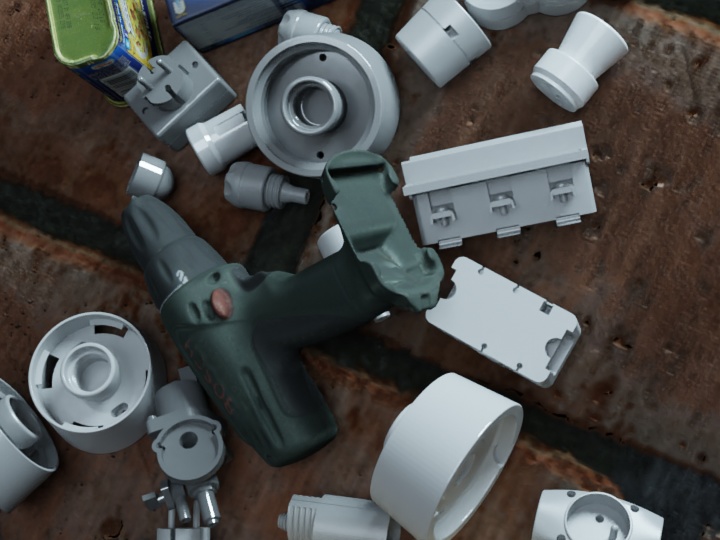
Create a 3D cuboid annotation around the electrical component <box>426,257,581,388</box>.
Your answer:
[{"bbox_3d":[0.097,0.036,0.721,0.089,0.056,0.050,29,88,18],"label":"electrical component"}]

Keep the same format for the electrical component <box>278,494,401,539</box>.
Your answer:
[{"bbox_3d":[-0.016,0.175,0.730,0.081,0.043,0.043,4,80,15],"label":"electrical component"}]

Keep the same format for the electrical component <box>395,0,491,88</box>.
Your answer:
[{"bbox_3d":[0.059,-0.165,0.773,0.047,0.055,0.055,-42,72,7],"label":"electrical component"}]

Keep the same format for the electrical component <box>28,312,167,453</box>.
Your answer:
[{"bbox_3d":[-0.194,0.082,0.797,0.099,0.064,0.099,-1,70,3],"label":"electrical component"}]

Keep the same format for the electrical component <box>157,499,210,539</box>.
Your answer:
[{"bbox_3d":[-0.124,0.199,0.751,0.083,0.047,0.075,-3,78,14],"label":"electrical component"}]

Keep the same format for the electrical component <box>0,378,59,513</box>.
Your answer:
[{"bbox_3d":[-0.268,0.125,0.780,0.064,0.099,0.099,-37,72,-1],"label":"electrical component"}]

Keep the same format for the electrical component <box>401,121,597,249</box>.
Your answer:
[{"bbox_3d":[0.097,-0.057,0.735,0.121,0.078,0.063,-11,98,12],"label":"electrical component"}]

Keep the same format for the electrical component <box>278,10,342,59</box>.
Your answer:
[{"bbox_3d":[-0.029,-0.173,0.807,0.061,0.035,0.035,19,84,16],"label":"electrical component"}]

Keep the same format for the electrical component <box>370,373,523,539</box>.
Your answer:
[{"bbox_3d":[0.050,0.117,0.693,0.060,0.108,0.108,31,88,24],"label":"electrical component"}]

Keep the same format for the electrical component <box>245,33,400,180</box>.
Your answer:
[{"bbox_3d":[-0.029,-0.116,0.765,0.108,0.060,0.108,2,98,11],"label":"electrical component"}]

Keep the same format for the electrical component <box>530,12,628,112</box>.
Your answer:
[{"bbox_3d":[0.152,-0.144,0.748,0.045,0.045,0.055,40,91,18],"label":"electrical component"}]

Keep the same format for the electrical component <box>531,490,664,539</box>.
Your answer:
[{"bbox_3d":[0.145,0.184,0.676,0.077,0.044,0.079,10,54,16],"label":"electrical component"}]

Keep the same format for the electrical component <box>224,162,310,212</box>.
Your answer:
[{"bbox_3d":[-0.068,-0.059,0.794,0.061,0.035,0.035,12,82,14],"label":"electrical component"}]

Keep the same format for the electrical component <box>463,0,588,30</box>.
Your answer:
[{"bbox_3d":[0.136,-0.216,0.751,0.138,0.074,0.052,-12,76,12],"label":"electrical component"}]

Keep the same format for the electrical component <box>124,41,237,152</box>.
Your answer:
[{"bbox_3d":[-0.142,-0.136,0.807,0.066,0.077,0.047,-42,72,3],"label":"electrical component"}]

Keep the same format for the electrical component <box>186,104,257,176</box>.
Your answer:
[{"bbox_3d":[-0.102,-0.099,0.809,0.046,0.040,0.040,-30,73,1],"label":"electrical component"}]

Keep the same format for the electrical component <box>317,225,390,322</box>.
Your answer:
[{"bbox_3d":[0.000,0.000,0.762,0.040,0.040,0.078,-27,74,8],"label":"electrical component"}]
